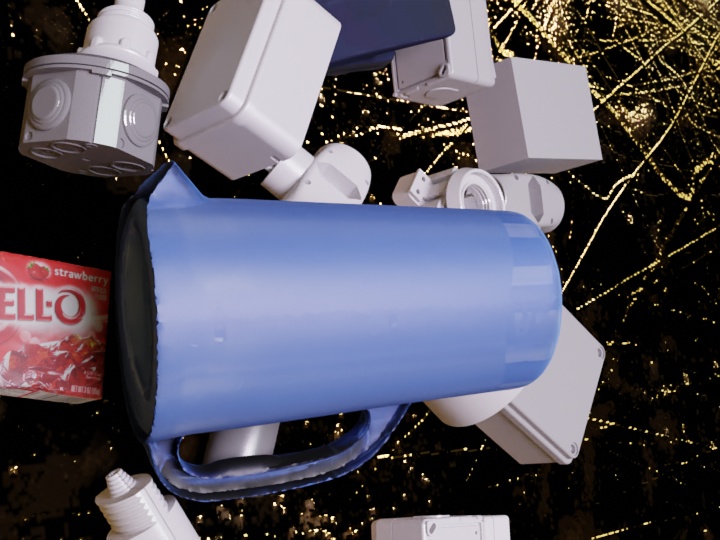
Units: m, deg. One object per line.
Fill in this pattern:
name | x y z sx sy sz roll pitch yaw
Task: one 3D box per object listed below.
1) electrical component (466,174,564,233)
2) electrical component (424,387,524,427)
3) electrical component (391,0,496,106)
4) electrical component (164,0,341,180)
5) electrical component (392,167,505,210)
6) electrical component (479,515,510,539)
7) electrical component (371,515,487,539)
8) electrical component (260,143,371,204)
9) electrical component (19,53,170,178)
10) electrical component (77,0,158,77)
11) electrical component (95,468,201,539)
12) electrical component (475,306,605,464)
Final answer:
electrical component | 0.128 -0.035 0.872 0.077 0.043 0.079 2 79 -43
electrical component | 0.072 0.049 0.759 0.060 0.108 0.108 41 55 -22
electrical component | 0.063 -0.181 0.833 0.061 0.062 0.096 3 78 -43
electrical component | -0.068 -0.123 0.682 0.057 0.078 0.113 35 58 -33
electrical component | 0.072 -0.045 0.812 0.078 0.057 0.058 44 54 -28
electrical component | 0.093 0.219 0.776 0.076 0.047 0.083 9 74 -42
electrical component | 0.045 0.214 0.723 0.062 0.061 0.096 9 74 -42
electrical component | -0.039 -0.058 0.717 0.079 0.043 0.077 39 41 -8
electrical component | -0.149 -0.085 0.598 0.080 0.080 0.051 14 76 -41
electrical component | -0.142 -0.138 0.642 0.048 0.048 0.062 26 56 -37
electrical component | -0.117 0.146 0.597 0.043 0.043 0.081 -39 107 -42
electrical component | 0.130 0.079 0.838 0.109 0.056 0.108 42 54 -28
